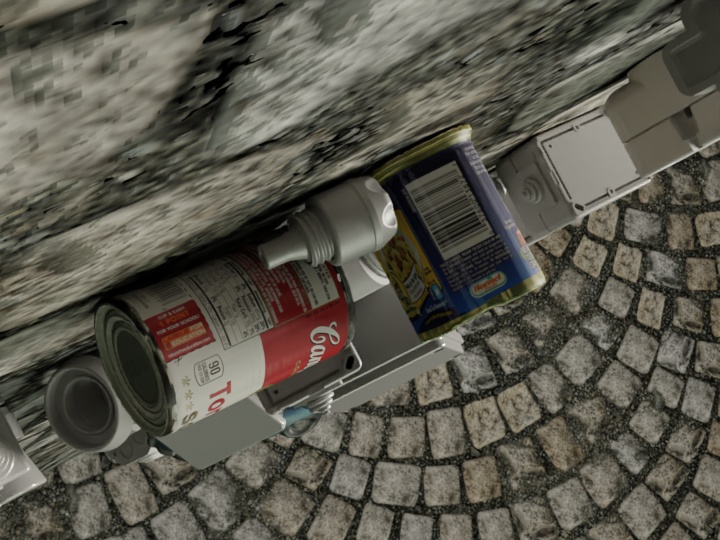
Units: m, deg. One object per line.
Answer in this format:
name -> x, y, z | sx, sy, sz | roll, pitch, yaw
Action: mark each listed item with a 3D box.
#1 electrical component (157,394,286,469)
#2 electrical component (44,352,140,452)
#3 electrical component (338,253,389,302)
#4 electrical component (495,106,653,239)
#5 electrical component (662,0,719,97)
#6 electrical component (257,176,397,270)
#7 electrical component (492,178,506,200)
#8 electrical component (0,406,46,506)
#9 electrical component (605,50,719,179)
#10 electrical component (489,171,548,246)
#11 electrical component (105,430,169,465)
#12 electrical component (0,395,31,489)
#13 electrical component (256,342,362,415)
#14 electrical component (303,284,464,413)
electrical component -> -0.106, 0.080, 0.732 | 0.100, 0.100, 0.048 | -30, -150, 32
electrical component -> -0.146, 0.073, 0.630 | 0.078, 0.058, 0.057 | -29, 179, 26
electrical component -> 0.000, -0.006, 0.693 | 0.081, 0.043, 0.043 | -29, 176, 25
electrical component -> 0.141, -0.065, 0.748 | 0.096, 0.061, 0.061 | -25, 176, -30
electrical component -> 0.180, -0.106, 0.474 | 0.078, 0.058, 0.057 | -30, 173, 34
electrical component -> -0.016, -0.017, 0.480 | 0.061, 0.035, 0.035 | -24, 176, -18
electrical component -> 0.086, -0.051, 0.761 | 0.035, 0.035, 0.061 | -30, 178, 34
electrical component -> -0.233, 0.121, 0.686 | 0.045, 0.055, 0.045 | -27, 177, -2
electrical component -> 0.194, -0.102, 0.622 | 0.054, 0.059, 0.095 | -24, 175, -43
electrical component -> 0.082, -0.029, 0.818 | 0.096, 0.061, 0.061 | -27, 177, -14
electrical component -> -0.183, 0.123, 0.906 | 0.080, 0.080, 0.051 | -30, 170, 35
electrical component -> -0.246, 0.118, 0.604 | 0.100, 0.048, 0.100 | -25, 177, -46
electrical component -> -0.042, 0.042, 0.642 | 0.062, 0.096, 0.061 | -28, 178, -5
electrical component -> 0.010, 0.054, 0.763 | 0.109, 0.056, 0.109 | -27, 168, 8
